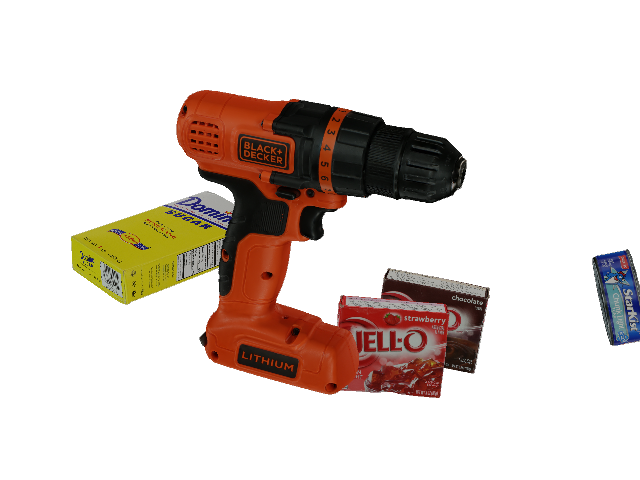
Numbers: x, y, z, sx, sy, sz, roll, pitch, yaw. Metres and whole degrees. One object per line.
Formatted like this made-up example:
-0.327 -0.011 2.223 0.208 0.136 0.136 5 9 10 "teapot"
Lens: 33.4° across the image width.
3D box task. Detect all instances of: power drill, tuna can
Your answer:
-0.005 0.003 0.685 0.185 0.188 0.057 14 26 19 "power drill"
0.275 0.053 0.981 0.034 0.086 0.086 -12 -2 11 "tuna can"

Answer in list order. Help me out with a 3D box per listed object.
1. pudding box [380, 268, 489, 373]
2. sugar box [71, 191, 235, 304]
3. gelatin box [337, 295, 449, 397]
0.117 0.085 1.137 0.113 0.090 0.039 10 23 7 "pudding box"
-0.154 0.003 1.090 0.175 0.048 0.093 -25 40 -38 "sugar box"
0.056 0.086 0.862 0.089 0.073 0.030 5 15 1 "gelatin box"
